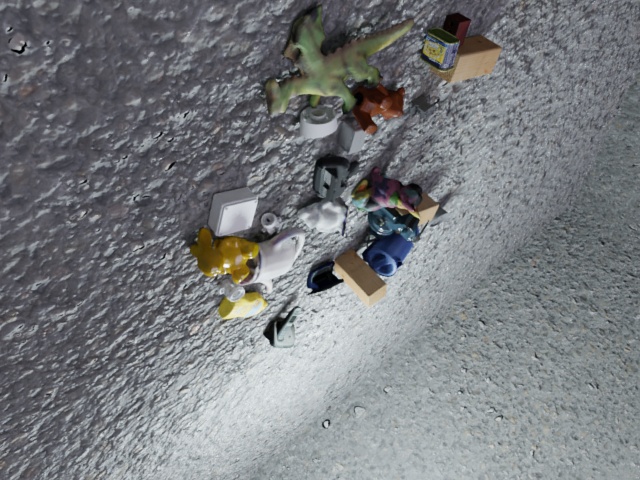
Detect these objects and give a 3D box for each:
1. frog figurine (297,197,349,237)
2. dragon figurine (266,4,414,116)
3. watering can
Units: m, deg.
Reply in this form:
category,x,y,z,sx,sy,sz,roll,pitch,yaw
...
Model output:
category,x,y,z,sx,sy,sz,roll,pitch,yaw
frog figurine,0.005,-0.082,1.631,0.159,0.125,0.134,6,145,-9
dragon figurine,0.030,-0.431,1.188,0.409,0.124,0.239,-47,143,3
watering can,-0.169,0.087,1.602,0.226,0.105,0.340,-14,148,-41
